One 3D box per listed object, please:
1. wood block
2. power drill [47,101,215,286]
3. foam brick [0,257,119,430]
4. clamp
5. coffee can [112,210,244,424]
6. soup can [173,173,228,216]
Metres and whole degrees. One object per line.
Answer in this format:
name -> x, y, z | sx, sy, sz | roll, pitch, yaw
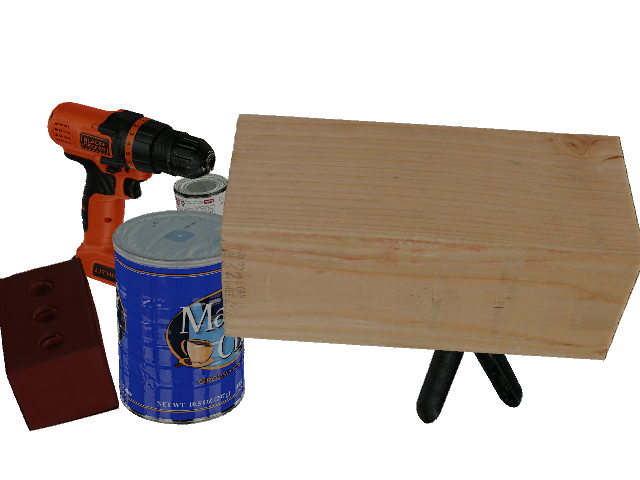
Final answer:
wood block -> 0.054, -0.001, 0.575 | 0.206, 0.091, 0.090 | 3, -43, 0
power drill -> -0.187, -0.040, 1.078 | 0.185, 0.188, 0.057 | 17, 32, 23
foam brick -> -0.151, 0.059, 0.607 | 0.053, 0.051, 0.078 | -15, 43, -11
clamp -> 0.126, 0.084, 0.973 | 0.120, 0.171, 0.039 | -14, 4, -40
coffee can -> -0.110, 0.059, 0.847 | 0.103, 0.140, 0.103 | 2, 23, -1
soup can -> -0.141, -0.023, 1.297 | 0.068, 0.102, 0.068 | -2, 27, 1
